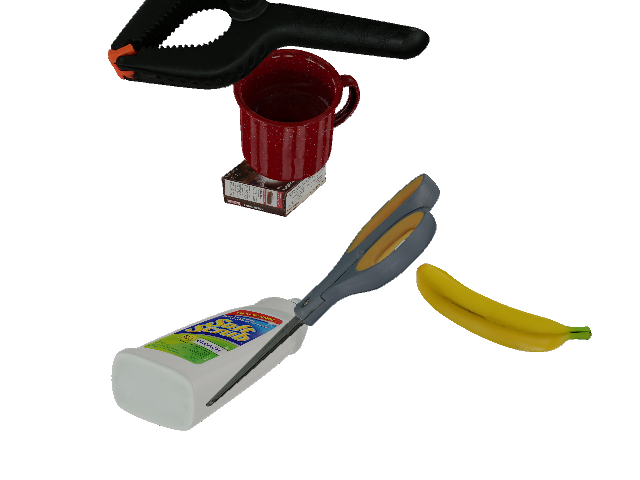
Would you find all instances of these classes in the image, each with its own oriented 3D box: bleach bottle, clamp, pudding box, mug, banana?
[{"bbox_3d":[-0.095,0.110,1.098,0.103,0.068,0.250,15,23,26],"label":"bleach bottle"},{"bbox_3d":[-0.041,-0.154,0.728,0.210,0.165,0.036,-30,-19,-4],"label":"clamp"},{"bbox_3d":[-0.056,-0.075,1.316,0.090,0.039,0.113,13,34,23],"label":"pudding box"},{"bbox_3d":[-0.019,-0.111,0.936,0.117,0.093,0.081,-23,-32,-19],"label":"mug"},{"bbox_3d":[0.154,0.066,1.013,0.198,0.037,0.069,24,16,38],"label":"banana"}]

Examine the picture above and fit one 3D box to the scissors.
[{"bbox_3d":[0.003,0.040,0.641,0.016,0.202,0.096,42,1,-14],"label":"scissors"}]
